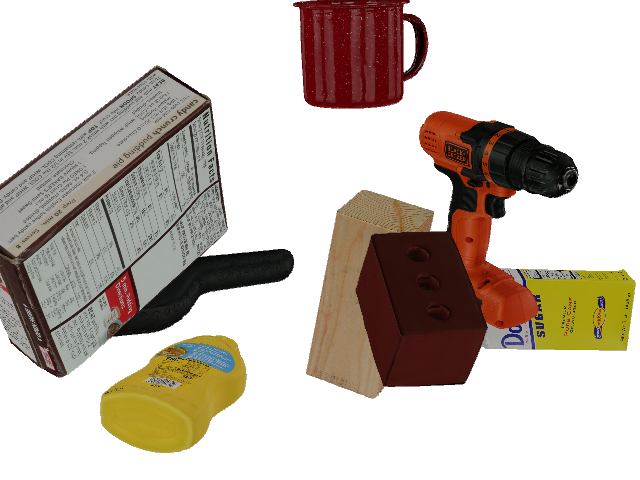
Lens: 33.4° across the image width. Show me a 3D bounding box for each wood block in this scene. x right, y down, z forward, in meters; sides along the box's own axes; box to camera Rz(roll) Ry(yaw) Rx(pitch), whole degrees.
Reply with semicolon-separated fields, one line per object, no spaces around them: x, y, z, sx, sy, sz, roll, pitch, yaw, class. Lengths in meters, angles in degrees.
0.056;0.060;1.213;0.090;0.206;0.090;18;24;17;wood block

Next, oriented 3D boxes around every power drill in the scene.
0.164;-0.017;0.986;0.057;0.188;0.185;-17;27;-28;power drill

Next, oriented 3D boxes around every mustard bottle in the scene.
-0.126;0.137;1.034;0.096;0.058;0.191;9;19;18;mustard bottle

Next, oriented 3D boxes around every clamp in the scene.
-0.117;0.018;0.781;0.171;0.039;0.120;-22;38;-40;clamp

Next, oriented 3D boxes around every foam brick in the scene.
0.057;0.040;0.629;0.053;0.078;0.051;-2;-42;-16;foam brick

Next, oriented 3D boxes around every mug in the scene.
0.036;-0.153;0.864;0.117;0.081;0.093;-11;17;-29;mug

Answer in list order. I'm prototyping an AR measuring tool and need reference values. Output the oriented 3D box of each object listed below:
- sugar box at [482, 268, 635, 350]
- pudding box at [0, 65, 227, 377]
0.280;0.083;1.277;0.176;0.093;0.048;0;18;-5;sugar box
-0.092;-0.007;0.460;0.039;0.113;0.090;31;-31;23;pudding box
